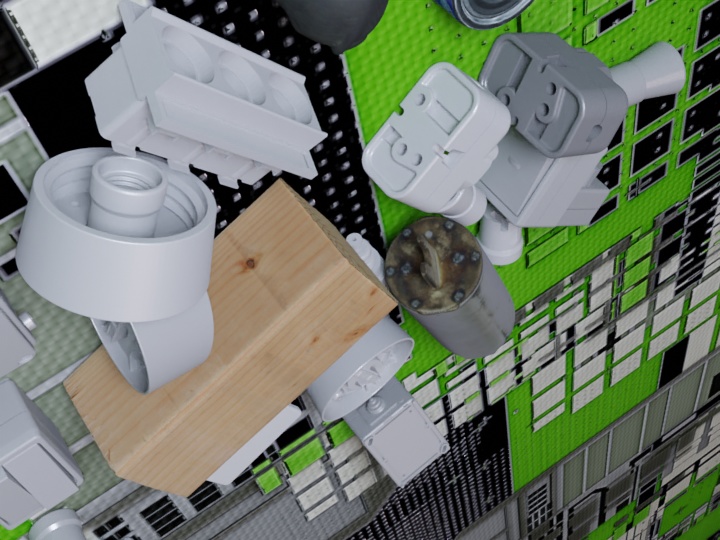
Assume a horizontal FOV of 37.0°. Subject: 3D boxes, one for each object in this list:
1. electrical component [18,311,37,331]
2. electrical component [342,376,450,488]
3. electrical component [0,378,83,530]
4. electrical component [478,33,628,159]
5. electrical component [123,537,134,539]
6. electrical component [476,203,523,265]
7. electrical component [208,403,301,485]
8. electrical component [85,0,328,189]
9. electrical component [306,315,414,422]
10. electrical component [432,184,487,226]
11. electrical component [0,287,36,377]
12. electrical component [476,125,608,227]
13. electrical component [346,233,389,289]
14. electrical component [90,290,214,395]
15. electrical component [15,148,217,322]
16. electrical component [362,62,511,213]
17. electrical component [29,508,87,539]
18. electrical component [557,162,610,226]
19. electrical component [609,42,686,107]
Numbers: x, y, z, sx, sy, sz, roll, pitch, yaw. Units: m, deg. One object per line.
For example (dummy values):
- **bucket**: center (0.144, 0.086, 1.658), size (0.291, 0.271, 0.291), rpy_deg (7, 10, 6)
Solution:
- **electrical component**: center (-0.225, 0.047, 0.650), size (0.061, 0.035, 0.035), rpy_deg (-35, 148, -12)
- **electrical component**: center (0.028, 0.142, 0.999), size (0.062, 0.061, 0.096), rpy_deg (-39, 127, -5)
- **electrical component**: center (-0.231, 0.130, 0.721), size (0.062, 0.061, 0.096), rpy_deg (-33, 147, -11)
- **electrical component**: center (0.138, -0.124, 0.758), size (0.059, 0.095, 0.053), rpy_deg (-11, 138, -38)
- **electrical component**: center (-0.211, 0.286, 0.900), size (0.100, 0.099, 0.048), rpy_deg (-42, 160, 4)
- **electrical component**: center (0.118, -0.034, 0.903), size (0.040, 0.040, 0.046), rpy_deg (-26, 139, -22)
- **electrical component**: center (-0.108, 0.115, 0.841), size (0.100, 0.048, 0.100), rpy_deg (-44, 148, 6)
- **electrical component**: center (-0.085, -0.090, 0.594), size (0.063, 0.078, 0.121), rpy_deg (-34, 153, 27)
- **electrical component**: center (-0.003, 0.078, 0.889), size (0.099, 0.064, 0.099), rpy_deg (-27, 146, -20)
- **electrical component**: center (0.071, -0.057, 0.824), size (0.044, 0.044, 0.065), rpy_deg (-46, 152, 10)
- **electrical component**: center (-0.242, 0.037, 0.575), size (0.109, 0.056, 0.108), rpy_deg (-32, 166, -13)
- **electrical component**: center (0.134, -0.077, 0.843), size (0.061, 0.061, 0.096), rpy_deg (-2, 132, -45)
- **electrical component**: center (0.000, 0.000, 0.820), size (0.040, 0.040, 0.078), rpy_deg (-31, 147, -14)
- **electrical component**: center (-0.136, 0.025, 0.657), size (0.064, 0.099, 0.099), rpy_deg (-22, 144, -38)
- **electrical component**: center (-0.131, -0.028, 0.593), size (0.108, 0.108, 0.060), rpy_deg (-11, 132, -38)
- **electrical component**: center (0.056, -0.090, 0.755), size (0.095, 0.053, 0.059), rpy_deg (-50, 147, 16)
- **electrical component**: center (-0.231, 0.216, 0.840), size (0.040, 0.046, 0.040), rpy_deg (-27, 146, -20)
- **electrical component**: center (0.176, -0.080, 0.897), size (0.066, 0.047, 0.076), rpy_deg (-3, 133, -44)
- **electrical component**: center (0.222, -0.152, 0.863), size (0.065, 0.044, 0.044), rpy_deg (-24, 145, -16)
